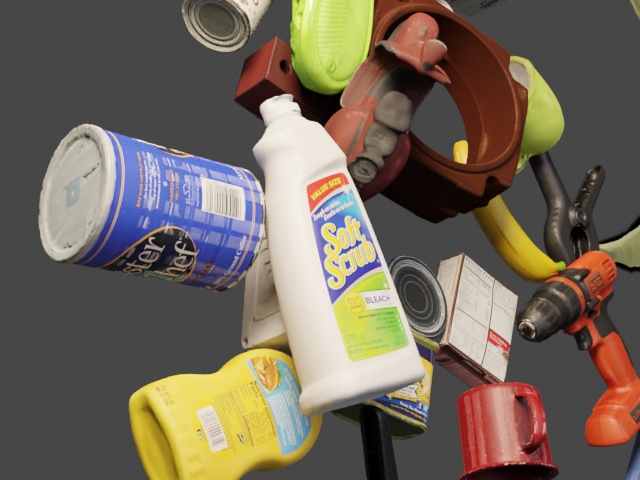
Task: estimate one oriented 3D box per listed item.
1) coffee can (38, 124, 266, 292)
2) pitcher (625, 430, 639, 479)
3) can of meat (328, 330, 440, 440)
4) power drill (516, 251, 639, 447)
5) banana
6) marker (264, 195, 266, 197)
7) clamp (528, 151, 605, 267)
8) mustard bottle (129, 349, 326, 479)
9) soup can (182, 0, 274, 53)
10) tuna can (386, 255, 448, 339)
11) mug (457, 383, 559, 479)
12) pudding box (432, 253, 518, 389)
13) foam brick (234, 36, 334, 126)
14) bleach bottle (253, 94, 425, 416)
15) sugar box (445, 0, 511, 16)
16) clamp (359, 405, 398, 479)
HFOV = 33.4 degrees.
[{"bbox_3d":[-0.127,-0.021,0.811,0.140,0.103,0.103,14,64,-39],"label":"coffee can"},{"bbox_3d":[0.427,0.229,1.205,0.149,0.145,0.242,29,52,7],"label":"pitcher"},{"bbox_3d":[0.055,0.122,0.951,0.102,0.058,0.084,28,57,-32],"label":"can of meat"},{"bbox_3d":[0.287,0.121,1.139,0.184,0.058,0.187,-29,101,-44],"label":"power drill"},{"bbox_3d":[0.200,-0.018,1.162,0.197,0.037,0.069,50,29,-16],"label":"banana"},{"bbox_3d":[-0.006,0.001,0.972,0.121,0.020,0.020,45,48,-20],"label":"marker"},{"bbox_3d":[0.284,-0.031,1.242,0.120,0.039,0.171,20,61,-23],"label":"clamp"},{"bbox_3d":[-0.054,0.138,0.842,0.191,0.058,0.096,-14,77,-45],"label":"mustard bottle"},{"bbox_3d":[-0.076,-0.227,0.972,0.068,0.069,0.102,43,49,-21],"label":"soup can"},{"bbox_3d":[0.082,0.059,1.012,0.086,0.034,0.086,25,51,-35],"label":"tuna can"},{"bbox_3d":[0.177,0.180,1.001,0.093,0.117,0.081,5,62,-15],"label":"mug"},{"bbox_3d":[0.152,0.083,1.070,0.090,0.039,0.113,36,50,-26],"label":"pudding box"},{"bbox_3d":[-0.031,-0.138,0.986,0.078,0.051,0.053,31,53,-30],"label":"foam brick"},{"bbox_3d":[-0.002,0.004,0.838,0.102,0.068,0.251,-8,73,-40],"label":"bleach bottle"},{"bbox_3d":[0.149,-0.297,1.182,0.175,0.094,0.048,0,80,-47],"label":"sugar box"},{"bbox_3d":[0.057,0.252,0.893,0.209,0.036,0.164,45,64,-25],"label":"clamp"}]
